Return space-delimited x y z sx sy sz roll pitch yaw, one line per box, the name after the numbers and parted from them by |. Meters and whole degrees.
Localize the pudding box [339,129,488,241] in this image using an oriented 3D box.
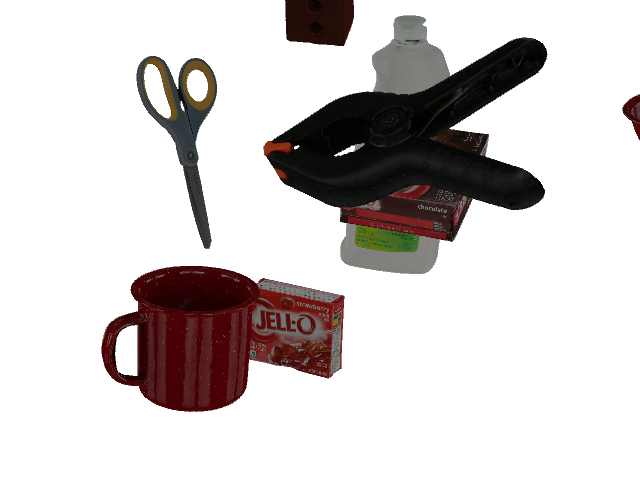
0.073 -0.049 0.822 0.090 0.039 0.113 11 34 17 | pudding box

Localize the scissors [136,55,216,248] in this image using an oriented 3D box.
-0.125 -0.102 1.106 0.096 0.202 0.016 -32 14 -32 | scissors

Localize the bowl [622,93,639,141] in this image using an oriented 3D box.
0.357 -0.096 0.969 0.162 0.055 0.162 -5 23 2 | bowl

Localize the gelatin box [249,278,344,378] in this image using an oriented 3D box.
-0.024 0.080 0.977 0.089 0.073 0.030 11 19 25 | gelatin box

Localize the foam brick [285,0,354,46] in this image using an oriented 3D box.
0.000 -0.212 0.907 0.053 0.078 0.051 7 46 9 | foam brick

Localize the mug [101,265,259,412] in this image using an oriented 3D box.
-0.102 0.074 0.774 0.117 0.081 0.093 -9 23 -34 | mug

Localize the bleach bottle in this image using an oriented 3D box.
0.073 -0.093 1.038 0.103 0.251 0.068 8 28 14 | bleach bottle

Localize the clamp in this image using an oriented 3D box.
0.050 -0.050 0.601 0.172 0.120 0.039 -17 -50 18 | clamp
